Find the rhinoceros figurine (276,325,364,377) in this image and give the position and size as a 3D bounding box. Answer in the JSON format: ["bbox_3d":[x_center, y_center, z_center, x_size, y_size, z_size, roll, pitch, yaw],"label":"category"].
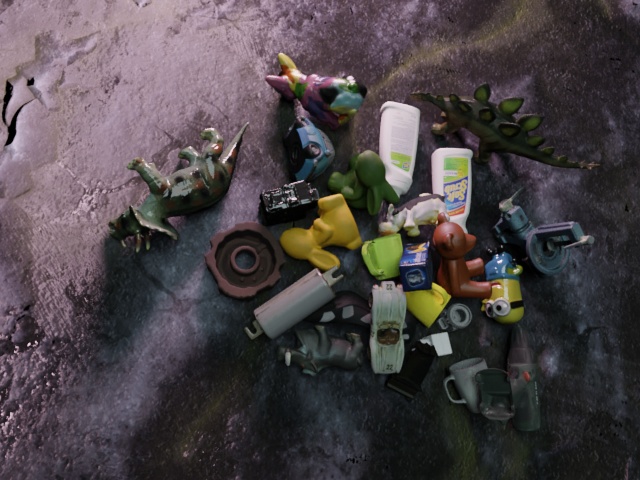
[{"bbox_3d":[0.001,0.240,1.165,0.190,0.073,0.112,8,83,-9],"label":"rhinoceros figurine"}]

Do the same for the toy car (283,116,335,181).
[{"bbox_3d":[-0.020,-0.213,1.289,0.103,0.109,0.162,2,59,-33],"label":"toy car"}]

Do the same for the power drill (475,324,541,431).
[{"bbox_3d":[0.413,0.303,1.167,0.086,0.207,0.232,-11,79,33],"label":"power drill"}]

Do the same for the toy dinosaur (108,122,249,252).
[{"bbox_3d":[-0.288,-0.122,1.206,0.405,0.131,0.192,-30,92,-21],"label":"toy dinosaur"}]

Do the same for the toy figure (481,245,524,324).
[{"bbox_3d":[0.437,0.108,1.270,0.089,0.082,0.180,7,69,-7],"label":"toy figure"}]

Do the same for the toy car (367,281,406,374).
[{"bbox_3d":[0.142,0.186,1.141,0.073,0.056,0.201,0,99,-8],"label":"toy car"}]

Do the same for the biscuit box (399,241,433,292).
[{"bbox_3d":[0.214,0.055,1.181,0.059,0.203,0.062,-8,100,14],"label":"biscuit box"}]

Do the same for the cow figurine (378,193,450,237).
[{"bbox_3d":[0.218,-0.061,1.274,0.167,0.068,0.098,-9,67,11],"label":"cow figurine"}]

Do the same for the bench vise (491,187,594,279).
[{"bbox_3d":[0.521,-0.011,1.247,0.129,0.241,0.223,-26,95,-20],"label":"bench vise"}]

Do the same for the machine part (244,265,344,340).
[{"bbox_3d":[-0.054,0.138,1.158,0.243,0.079,0.079,-35,81,-2],"label":"machine part"}]

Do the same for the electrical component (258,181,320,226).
[{"bbox_3d":[-0.070,-0.083,1.225,0.134,0.115,0.058,-15,78,-12],"label":"electrical component"}]

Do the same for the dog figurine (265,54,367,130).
[{"bbox_3d":[-0.016,-0.367,1.294,0.219,0.191,0.108,28,77,-17],"label":"dog figurine"}]

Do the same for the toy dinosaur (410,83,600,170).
[{"bbox_3d":[0.440,-0.267,1.324,0.472,0.198,0.105,26,74,1],"label":"toy dinosaur"}]

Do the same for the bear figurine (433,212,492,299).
[{"bbox_3d":[0.319,0.035,1.210,0.132,0.195,0.120,-5,37,2],"label":"bear figurine"}]

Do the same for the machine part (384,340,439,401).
[{"bbox_3d":[0.202,0.282,1.169,0.084,0.039,0.138,33,109,6],"label":"machine part"}]

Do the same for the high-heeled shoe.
[{"bbox_3d":[0.088,0.189,1.208,0.249,0.086,0.145,-14,107,5],"label":"high-heeled shoe"}]

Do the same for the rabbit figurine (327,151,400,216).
[{"bbox_3d":[0.103,-0.131,1.239,0.121,0.170,0.159,-30,80,-16],"label":"rabbit figurine"}]

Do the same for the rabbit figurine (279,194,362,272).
[{"bbox_3d":[-0.003,-0.004,1.223,0.173,0.122,0.162,-21,91,-10],"label":"rabbit figurine"}]

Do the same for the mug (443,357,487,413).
[{"bbox_3d":[0.331,0.327,1.185,0.109,0.081,0.107,-19,85,-18],"label":"mug"}]

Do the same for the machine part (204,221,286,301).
[{"bbox_3d":[-0.167,0.048,1.200,0.179,0.056,0.179,3,72,-9],"label":"machine part"}]
